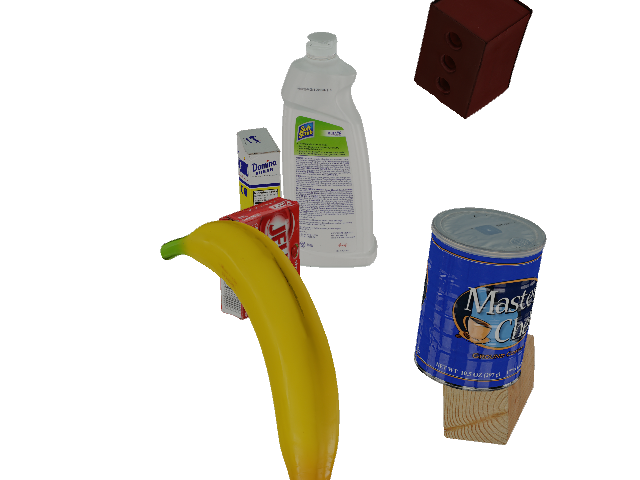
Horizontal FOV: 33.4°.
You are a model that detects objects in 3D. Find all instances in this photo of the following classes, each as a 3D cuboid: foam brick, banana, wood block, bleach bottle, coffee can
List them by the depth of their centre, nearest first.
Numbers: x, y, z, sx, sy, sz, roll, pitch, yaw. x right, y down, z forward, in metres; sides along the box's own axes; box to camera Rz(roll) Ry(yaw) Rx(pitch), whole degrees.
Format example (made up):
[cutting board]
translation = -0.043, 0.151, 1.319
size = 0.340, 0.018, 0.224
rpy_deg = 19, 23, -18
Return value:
[banana]
translation = -0.030, 0.051, 0.618
size = 0.037, 0.070, 0.198
rpy_deg = 5, 41, -42
[foam brick]
translation = 0.106, -0.136, 0.751
size = 0.051, 0.053, 0.078
rpy_deg = -38, -25, -27
[coffee can]
translation = 0.145, 0.053, 0.984
size = 0.103, 0.140, 0.103
rpy_deg = 5, 23, -2
[bleach bottle]
translation = 0.011, -0.094, 1.121
size = 0.102, 0.251, 0.068
rpy_deg = 0, 30, 1
[wood block]
translation = 0.247, 0.208, 1.543
size = 0.091, 0.090, 0.205
rpy_deg = 3, 16, 20

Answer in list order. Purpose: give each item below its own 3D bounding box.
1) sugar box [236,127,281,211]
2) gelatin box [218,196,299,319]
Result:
[sugar box]
translation = -0.075, -0.042, 1.325
size = 0.048, 0.176, 0.093
rpy_deg = -9, 25, -11
[gelatin box]
translation = -0.050, 0.014, 0.911
size = 0.030, 0.089, 0.073
rpy_deg = 18, 27, 38
